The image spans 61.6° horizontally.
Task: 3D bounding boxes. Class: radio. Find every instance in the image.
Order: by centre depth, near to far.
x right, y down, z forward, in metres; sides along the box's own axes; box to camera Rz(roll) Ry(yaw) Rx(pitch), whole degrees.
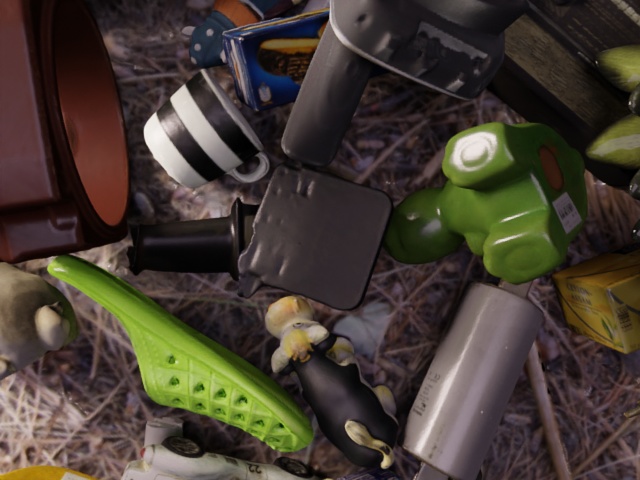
[{"bbox_3d":[0.251,-0.164,0.505,0.229,0.073,0.131,37,91,-8],"label":"radio"}]

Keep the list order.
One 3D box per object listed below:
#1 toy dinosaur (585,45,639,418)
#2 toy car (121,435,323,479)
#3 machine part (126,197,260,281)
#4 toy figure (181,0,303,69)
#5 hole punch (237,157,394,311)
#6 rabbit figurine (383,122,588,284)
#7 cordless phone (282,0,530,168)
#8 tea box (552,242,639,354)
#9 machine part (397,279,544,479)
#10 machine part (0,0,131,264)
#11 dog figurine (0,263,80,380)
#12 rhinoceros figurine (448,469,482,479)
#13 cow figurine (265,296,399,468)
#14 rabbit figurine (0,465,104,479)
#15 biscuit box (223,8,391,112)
[{"bbox_3d":[0.328,-0.088,0.434,0.199,0.105,0.471,6,84,2],"label":"toy dinosaur"},{"bbox_3d":[-0.082,0.233,0.490,0.201,0.056,0.073,23,91,-28],"label":"toy car"},{"bbox_3d":[-0.106,0.004,0.498,0.139,0.039,0.084,-7,104,-18],"label":"machine part"},{"bbox_3d":[-0.057,-0.212,0.482,0.154,0.064,0.057,-49,136,4],"label":"toy figure"},{"bbox_3d":[-0.001,-0.001,0.491,0.116,0.092,0.142,20,89,7],"label":"hole punch"},{"bbox_3d":[0.131,-0.037,0.476,0.159,0.170,0.121,-39,101,-43],"label":"rabbit figurine"},{"bbox_3d":[0.058,-0.129,0.426,0.146,0.089,0.184,15,114,-26],"label":"cordless phone"},{"bbox_3d":[0.330,0.038,0.515,0.170,0.098,0.068,-22,96,-5],"label":"tea box"},{"bbox_3d":[0.140,0.128,0.499,0.079,0.079,0.243,29,81,-7],"label":"machine part"},{"bbox_3d":[-0.208,-0.088,0.404,0.087,0.201,0.201,-9,94,-6],"label":"machine part"},{"bbox_3d":[-0.295,0.024,0.432,0.172,0.121,0.190,-23,95,12],"label":"dog figurine"},{"bbox_3d":[0.129,0.308,0.532,0.112,0.073,0.190,15,94,5],"label":"rhinoceros figurine"},{"bbox_3d":[0.006,0.130,0.491,0.068,0.098,0.167,-39,97,5],"label":"cow figurine"},{"bbox_3d":[-0.273,0.295,0.471,0.162,0.122,0.173,16,112,-13],"label":"rabbit figurine"},{"bbox_3d":[0.023,-0.171,0.465,0.203,0.059,0.062,-21,119,-15],"label":"biscuit box"}]
